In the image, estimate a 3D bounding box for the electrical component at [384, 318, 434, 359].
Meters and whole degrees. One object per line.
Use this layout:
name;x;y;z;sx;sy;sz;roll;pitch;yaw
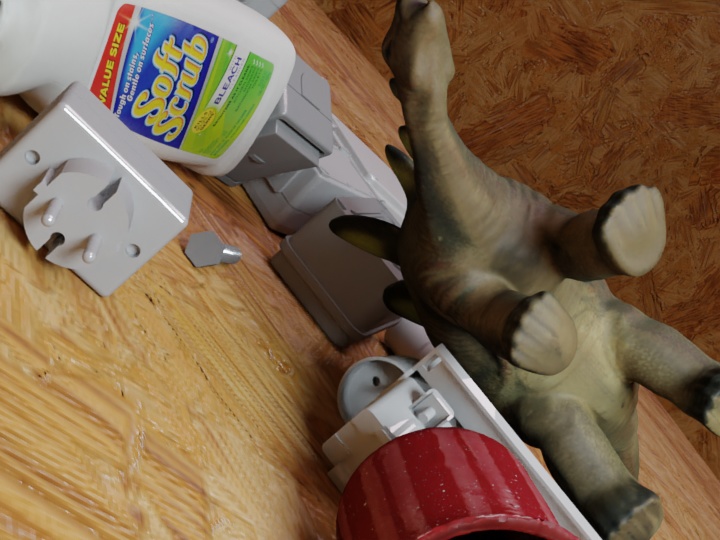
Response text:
electrical component;0.043;0.055;0.747;0.046;0.040;0.040;50;9;35

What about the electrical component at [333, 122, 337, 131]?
electrical component;-0.055;-0.108;0.845;0.042;0.064;0.081;49;11;2

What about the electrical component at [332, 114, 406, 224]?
electrical component;-0.001;-0.066;0.930;0.109;0.056;0.108;39;15;-45

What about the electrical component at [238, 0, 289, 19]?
electrical component;-0.085;-0.218;0.772;0.062;0.061;0.096;42;13;-36

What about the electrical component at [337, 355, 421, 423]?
electrical component;0.020;0.068;0.593;0.043;0.043;0.081;52;11;13

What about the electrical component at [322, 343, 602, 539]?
electrical component;0.045;0.106;0.489;0.121;0.078;0.063;51;40;8

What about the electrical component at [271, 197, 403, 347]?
electrical component;0.000;0.000;0.693;0.078;0.057;0.113;52;14;8

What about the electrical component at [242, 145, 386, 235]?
electrical component;-0.041;-0.057;0.746;0.096;0.061;0.061;20;30;-55

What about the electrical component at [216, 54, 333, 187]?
electrical component;-0.072;-0.091;0.677;0.062;0.096;0.061;34;47;-55

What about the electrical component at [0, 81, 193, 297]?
electrical component;-0.104;-0.025;0.404;0.065;0.047;0.076;45;12;-20
